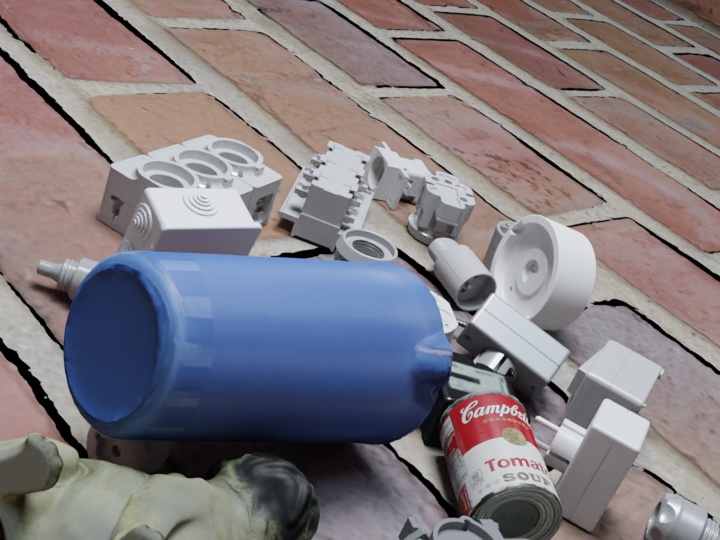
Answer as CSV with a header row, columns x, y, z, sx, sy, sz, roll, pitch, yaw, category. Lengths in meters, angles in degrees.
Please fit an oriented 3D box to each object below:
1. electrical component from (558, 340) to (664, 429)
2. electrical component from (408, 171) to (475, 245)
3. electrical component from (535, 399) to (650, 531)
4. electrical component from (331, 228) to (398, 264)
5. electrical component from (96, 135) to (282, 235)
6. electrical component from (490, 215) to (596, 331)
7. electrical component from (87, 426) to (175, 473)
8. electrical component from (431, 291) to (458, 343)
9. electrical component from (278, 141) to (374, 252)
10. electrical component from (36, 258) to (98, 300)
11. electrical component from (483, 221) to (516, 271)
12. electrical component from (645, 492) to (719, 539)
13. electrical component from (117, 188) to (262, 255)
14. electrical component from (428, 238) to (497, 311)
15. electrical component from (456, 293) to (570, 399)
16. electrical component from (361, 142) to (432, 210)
x,y,z,sx,sy,sz,roll,pitch,yaw,category
0.214,0.105,0.921,0.061,0.061,0.096,30,29,15,electrical component
0.084,-0.060,1.126,0.058,0.057,0.078,16,28,-11,electrical component
0.161,0.136,0.805,0.076,0.083,0.047,29,28,13,electrical component
0.000,0.000,0.960,0.058,0.057,0.078,14,29,-14,electrical component
-0.150,-0.070,0.974,0.089,0.061,0.150,31,29,17,electrical component
0.179,0.006,1.028,0.060,0.108,0.108,14,28,-27,electrical component
-0.139,0.108,0.686,0.048,0.048,0.062,33,23,20,electrical component
0.040,0.051,0.905,0.080,0.051,0.080,17,28,-9,electrical component
-0.027,-0.077,1.071,0.079,0.063,0.121,21,28,-1,electrical component
-0.215,0.007,0.821,0.061,0.035,0.035,18,28,-3,electrical component
0.158,-0.016,1.112,0.055,0.047,0.055,17,28,-9,electrical component
0.248,0.197,0.801,0.062,0.043,0.043,28,28,9,electrical component
-0.139,-0.020,0.855,0.100,0.099,0.048,-3,49,-38,electrical component
0.095,-0.001,1.045,0.043,0.043,0.081,5,32,-29,electrical component
0.119,0.078,0.912,0.083,0.047,0.075,38,64,7,electrical component
0.042,-0.103,1.189,0.064,0.042,0.081,9,31,-26,electrical component
